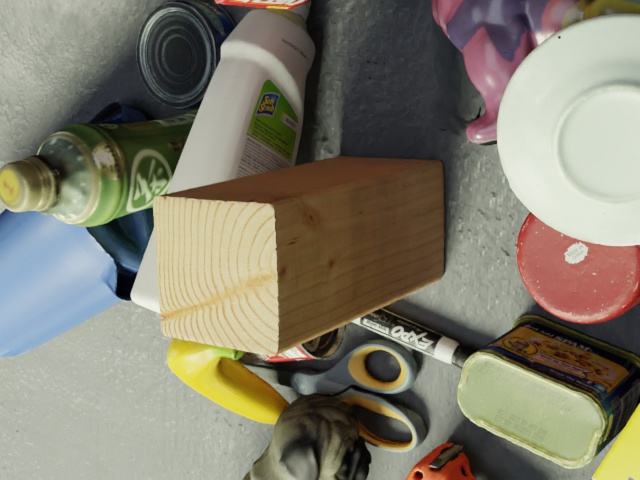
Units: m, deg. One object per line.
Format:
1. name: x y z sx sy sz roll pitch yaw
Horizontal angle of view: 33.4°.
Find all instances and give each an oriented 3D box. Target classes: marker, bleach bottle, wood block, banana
1. marker: 0.072 0.071 0.778 0.121 0.020 0.020 22 112 29
2. bleach bottle: -0.053 -0.060 0.768 0.068 0.102 0.251 12 80 31
3. wood block: -0.004 0.002 0.700 0.091 0.205 0.090 6 104 33
4. banana: -0.069 0.100 0.773 0.070 0.197 0.037 26 76 18

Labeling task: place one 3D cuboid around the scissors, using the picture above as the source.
1. scissors: -0.002 0.097 0.835 0.202 0.016 0.096 26 116 27

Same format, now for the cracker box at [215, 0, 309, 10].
1. cracker box: 0.007 -0.245 0.624 0.214 0.071 0.164 -11 86 51

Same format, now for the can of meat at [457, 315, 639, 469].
1. can of meat: 0.150 0.097 0.690 0.102 0.083 0.057 22 112 28

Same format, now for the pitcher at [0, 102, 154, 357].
1. pitcher: -0.217 0.001 0.905 0.243 0.149 0.145 -30 98 38

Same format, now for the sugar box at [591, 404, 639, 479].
1. sugar box: 0.226 0.134 0.635 0.093 0.048 0.176 38 115 30

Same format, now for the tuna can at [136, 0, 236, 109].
1. tuna can: -0.104 -0.146 0.841 0.086 0.033 0.086 8 105 33

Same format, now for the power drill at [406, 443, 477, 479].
1. power drill: 0.126 0.250 0.758 0.188 0.057 0.185 35 114 20

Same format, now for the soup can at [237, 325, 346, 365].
1. soup can: -0.040 0.061 0.822 0.102 0.068 0.068 -9 95 36

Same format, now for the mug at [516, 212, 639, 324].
1. mug: 0.182 0.009 0.650 0.117 0.081 0.093 30 115 26
